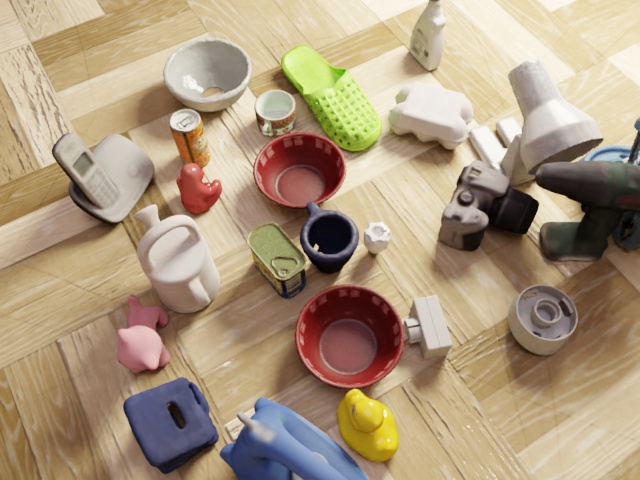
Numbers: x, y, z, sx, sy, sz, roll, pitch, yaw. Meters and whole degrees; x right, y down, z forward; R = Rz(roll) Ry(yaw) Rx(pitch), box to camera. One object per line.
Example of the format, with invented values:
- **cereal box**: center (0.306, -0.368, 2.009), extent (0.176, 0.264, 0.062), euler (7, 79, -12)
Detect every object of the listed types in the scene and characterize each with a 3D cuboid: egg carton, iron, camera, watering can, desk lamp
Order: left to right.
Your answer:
- **watering can**: center (-0.219, 0.023, 0.851), extent (0.172, 0.194, 0.101), euler (29, 65, 15)
- **iron**: center (-0.005, 0.300, 0.727), extent (0.257, 0.141, 0.119), euler (29, 65, 15)
- **egg carton**: center (0.206, -0.231, 1.061), extent (0.150, 0.069, 0.107), euler (17, 62, 9)
- **camera**: center (0.283, -0.054, 0.945), extent (0.136, 0.101, 0.143), euler (24, 64, 13)
- **desk lamp**: center (0.348, -0.179, 0.950), extent (0.118, 0.214, 0.203), euler (-18, 62, -9)

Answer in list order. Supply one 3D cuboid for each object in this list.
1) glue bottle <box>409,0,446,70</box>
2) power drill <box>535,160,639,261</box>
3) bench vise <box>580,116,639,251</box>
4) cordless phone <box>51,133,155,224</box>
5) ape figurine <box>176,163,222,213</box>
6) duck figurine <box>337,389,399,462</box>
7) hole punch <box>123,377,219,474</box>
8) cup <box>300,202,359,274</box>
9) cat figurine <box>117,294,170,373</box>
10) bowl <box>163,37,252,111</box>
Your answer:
- **glue bottle**: center (0.214, -0.415, 1.104), extent (0.037, 0.173, 0.078), euler (-27, 64, -14)
- **power drill**: center (0.417, -0.046, 0.879), extent (0.229, 0.208, 0.075), euler (-1, 61, 0)
- **bench vise**: center (0.515, -0.100, 0.902), extent (0.122, 0.220, 0.207), euler (-39, 68, -19)
- **cordless phone**: center (-0.357, -0.128, 0.940), extent (0.094, 0.185, 0.148), euler (17, 62, 10)
- **ape figurine**: center (-0.212, -0.095, 0.975), extent (0.077, 0.092, 0.076), euler (25, 64, 14)
- **duck figurine**: center (0.067, 0.250, 0.786), extent (0.077, 0.086, 0.104), euler (-32, 65, -16)
- **hole punch**: center (-0.202, 0.247, 0.785), extent (0.101, 0.091, 0.108), euler (-30, 65, -15)
- **cup**: center (0.008, 0.003, 0.918), extent (0.092, 0.095, 0.117), euler (-25, 64, -13)
- **cat figurine**: center (-0.261, 0.140, 0.830), extent (0.067, 0.118, 0.127), euler (-12, 62, -6)
- **bowl**: center (-0.210, -0.304, 1.100), extent (0.167, 0.075, 0.167), euler (0, 61, 0)
